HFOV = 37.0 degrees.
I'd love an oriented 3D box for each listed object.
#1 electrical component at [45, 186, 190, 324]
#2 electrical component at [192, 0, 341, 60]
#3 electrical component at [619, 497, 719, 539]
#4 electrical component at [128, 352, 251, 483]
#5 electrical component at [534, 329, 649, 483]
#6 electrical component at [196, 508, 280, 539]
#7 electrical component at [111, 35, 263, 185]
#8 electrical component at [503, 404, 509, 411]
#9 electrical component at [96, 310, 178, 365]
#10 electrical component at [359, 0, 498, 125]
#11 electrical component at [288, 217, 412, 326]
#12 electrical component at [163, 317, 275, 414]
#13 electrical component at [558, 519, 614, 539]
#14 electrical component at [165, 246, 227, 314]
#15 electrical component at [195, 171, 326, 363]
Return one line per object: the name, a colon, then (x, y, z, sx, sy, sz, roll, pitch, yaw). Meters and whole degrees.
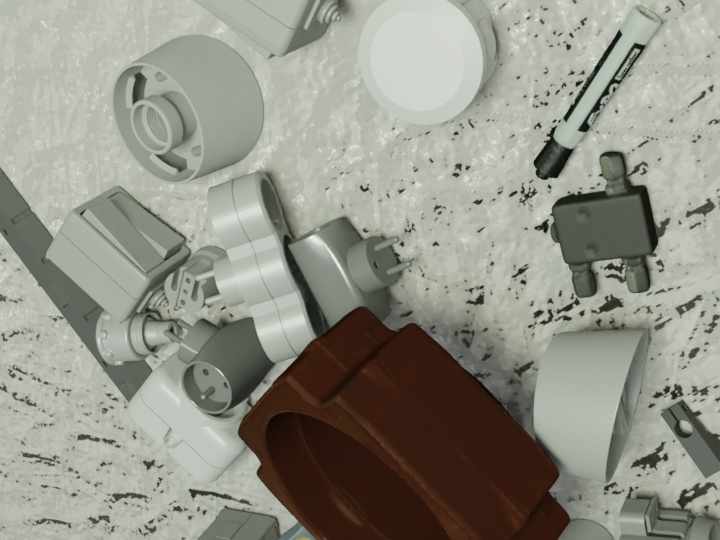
electrical component: (-0.179, -0.011, 0.824, 0.096, 0.062, 0.061, 42, 124, 3)
electrical component: (-0.055, -0.177, 0.686, 0.096, 0.062, 0.061, 35, 123, 8)
electrical component: (0.213, 0.195, 0.731, 0.057, 0.058, 0.078, -3, 111, 30)
electrical component: (-0.130, 0.115, 0.864, 0.095, 0.054, 0.059, 43, 124, 2)
electrical component: (0.152, 0.085, 0.686, 0.064, 0.099, 0.099, 3, 114, 31)
electrical component: (-0.098, 0.261, 0.911, 0.061, 0.062, 0.096, 4, 114, 25)
electrical component: (-0.126, -0.112, 0.765, 0.099, 0.064, 0.099, 21, 128, 30)
electrical component: (0.096, 0.128, 0.768, 0.044, 0.044, 0.065, -11, 103, 30)
electrical component: (-0.177, 0.051, 0.864, 0.062, 0.048, 0.048, -5, 111, 21)
electrical component: (0.044, -0.134, 0.664, 0.080, 0.051, 0.080, 11, 117, 22)
electrical component: (0.000, 0.000, 0.751, 0.079, 0.044, 0.077, -23, 98, 32)
electrical component: (-0.111, 0.062, 0.816, 0.079, 0.077, 0.043, 30, 122, 11)
electrical component: (0.135, 0.213, 0.766, 0.079, 0.077, 0.043, 10, 117, 23)
electrical component: (-0.121, 0.008, 0.814, 0.040, 0.046, 0.040, 11, 117, 21)
electrical component: (-0.082, 0.004, 0.776, 0.074, 0.052, 0.138, -18, 105, 10)
